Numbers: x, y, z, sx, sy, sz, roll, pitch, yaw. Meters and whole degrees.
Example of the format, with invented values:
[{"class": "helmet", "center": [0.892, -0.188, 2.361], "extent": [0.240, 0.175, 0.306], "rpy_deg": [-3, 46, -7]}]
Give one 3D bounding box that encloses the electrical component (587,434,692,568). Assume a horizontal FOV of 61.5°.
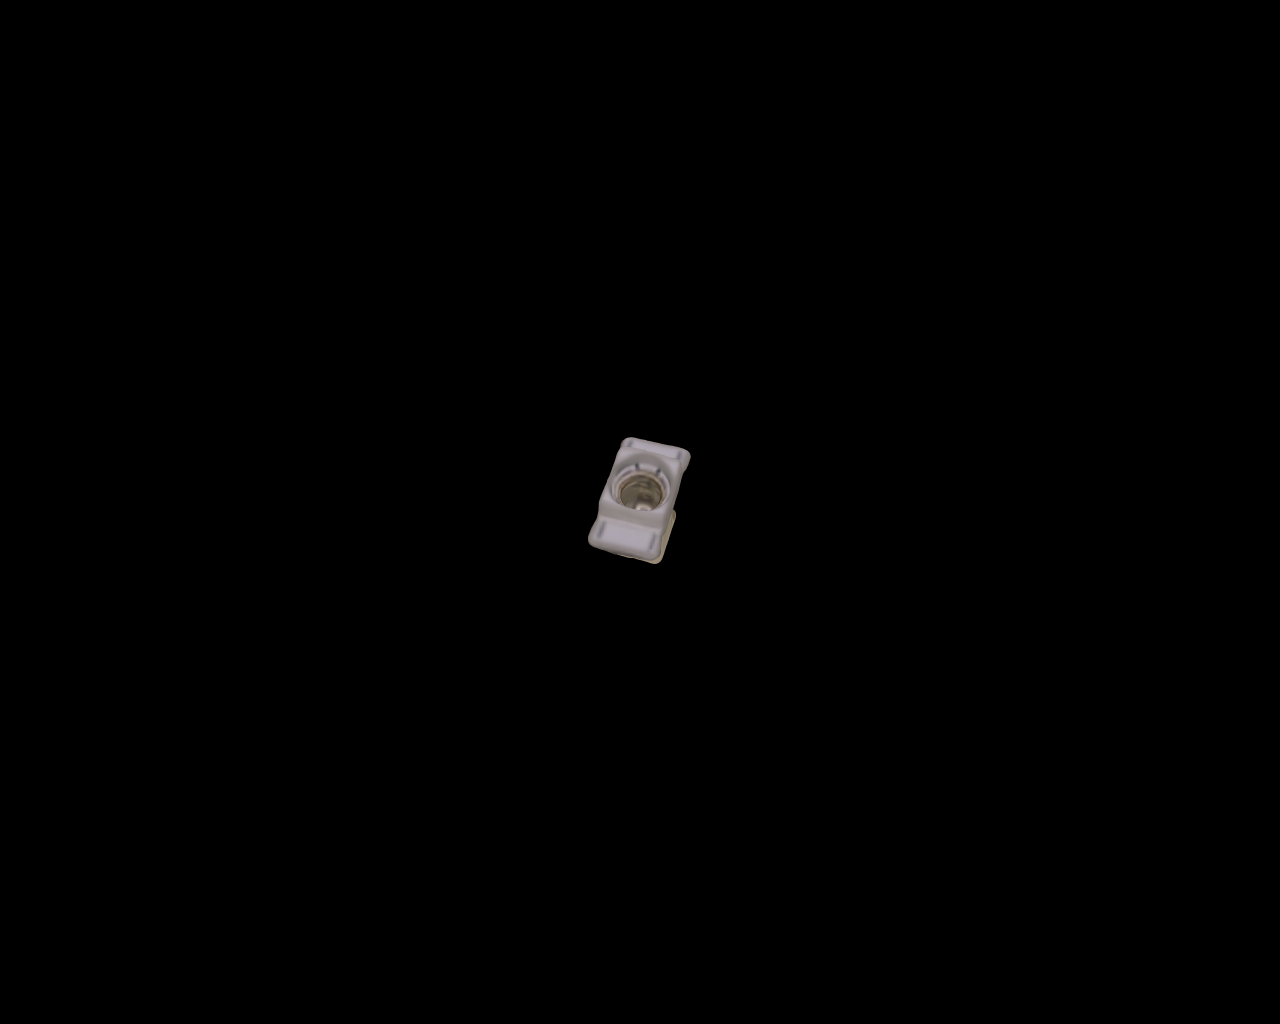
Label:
[{"class": "electrical component", "center": [0.001, -0.003, 0.650], "extent": [0.042, 0.081, 0.063], "rpy_deg": [15, -32, 9]}]
